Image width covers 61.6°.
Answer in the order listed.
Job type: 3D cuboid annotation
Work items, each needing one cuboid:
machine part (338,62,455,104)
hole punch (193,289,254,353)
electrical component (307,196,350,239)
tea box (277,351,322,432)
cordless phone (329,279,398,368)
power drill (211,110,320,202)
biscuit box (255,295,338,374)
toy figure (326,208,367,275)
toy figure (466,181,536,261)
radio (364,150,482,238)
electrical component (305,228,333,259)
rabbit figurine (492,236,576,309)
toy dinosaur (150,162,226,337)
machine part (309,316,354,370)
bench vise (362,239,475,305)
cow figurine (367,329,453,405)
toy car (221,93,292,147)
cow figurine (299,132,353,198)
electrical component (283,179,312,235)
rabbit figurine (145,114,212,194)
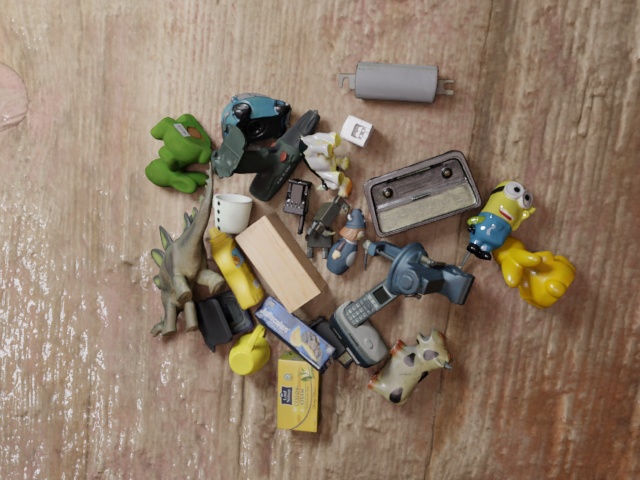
[{"bbox_3d":[0.160,-0.331,1.130,0.243,0.079,0.079,7,98,9],"label":"machine part"},{"bbox_3d":[-0.229,0.180,1.260,0.116,0.092,0.142,-20,96,43],"label":"hole punch"},{"bbox_3d":[0.021,-0.048,1.178,0.045,0.078,0.102,38,73,-17],"label":"electrical component"},{"bbox_3d":[-0.046,0.351,1.253,0.098,0.068,0.169,1,98,8],"label":"tea box"},{"bbox_3d":[0.125,0.179,1.188,0.184,0.088,0.146,-34,80,-15],"label":"cordless phone"},{"bbox_3d":[-0.117,-0.191,1.135,0.086,0.207,0.232,43,115,24],"label":"power drill"},{"bbox_3d":[-0.055,0.211,1.206,0.203,0.062,0.059,36,74,20],"label":"biscuit box"},{"bbox_3d":[0.064,0.004,1.187,0.058,0.064,0.154,24,111,-3],"label":"toy figure"},{"bbox_3d":[0.364,-0.045,1.110,0.082,0.089,0.180,37,84,-30],"label":"toy figure"},{"bbox_3d":[0.215,-0.100,1.152,0.230,0.073,0.131,-18,94,10],"label":"radio"},{"bbox_3d":[-0.003,-0.004,1.223,0.063,0.021,0.094,3,92,9],"label":"electrical component"},{"bbox_3d":[0.425,0.060,1.114,0.173,0.162,0.122,45,114,19],"label":"rabbit figurine"},{"bbox_3d":[-0.296,0.052,1.174,0.471,0.105,0.199,-55,54,32],"label":"toy dinosaur"},{"bbox_3d":[0.035,0.231,1.241,0.139,0.039,0.084,41,109,0],"label":"machine part"},{"bbox_3d":[0.199,0.053,1.141,0.241,0.223,0.128,29,121,36],"label":"bench vise"},{"bbox_3d":[0.210,0.281,1.196,0.127,0.085,0.195,36,99,9],"label":"cow figurine"},{"bbox_3d":[-0.148,-0.273,1.169,0.162,0.109,0.103,-18,58,-21],"label":"toy car"},{"bbox_3d":[0.011,-0.156,1.156,0.098,0.068,0.167,8,144,28],"label":"cow figurine"},{"bbox_3d":[-0.051,-0.075,1.198,0.048,0.075,0.119,12,101,6],"label":"electrical component"},{"bbox_3d":[-0.321,-0.179,1.224,0.159,0.121,0.170,45,120,-5],"label":"rabbit figurine"}]
